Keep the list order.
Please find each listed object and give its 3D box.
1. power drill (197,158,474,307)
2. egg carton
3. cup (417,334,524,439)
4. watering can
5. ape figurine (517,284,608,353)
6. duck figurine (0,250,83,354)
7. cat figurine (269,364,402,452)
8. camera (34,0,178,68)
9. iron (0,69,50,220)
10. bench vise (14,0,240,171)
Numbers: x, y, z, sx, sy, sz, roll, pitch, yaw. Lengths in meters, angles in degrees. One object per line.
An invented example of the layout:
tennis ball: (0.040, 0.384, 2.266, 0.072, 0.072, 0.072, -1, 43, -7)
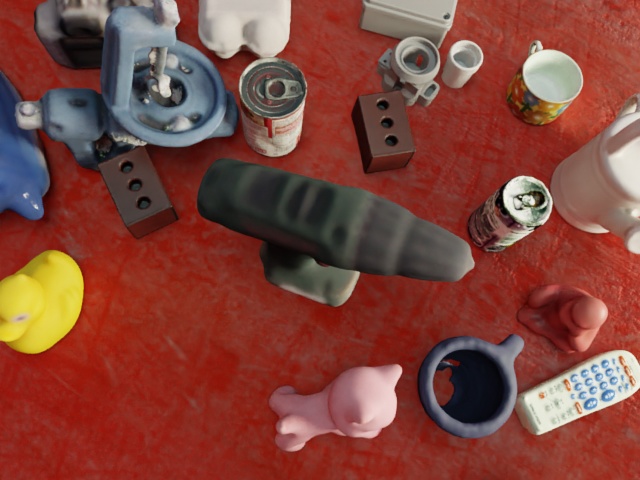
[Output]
power drill: (0.005, 0.002, 0.529, 0.229, 0.208, 0.076, 19, 74, 0)
egg carton: (-0.087, -0.284, 0.670, 0.107, 0.069, 0.150, -1, 75, -6)
cup: (0.142, 0.136, 0.565, 0.118, 0.095, 0.091, -38, 81, -13)
watering can: (0.330, -0.073, 0.587, 0.101, 0.194, 0.173, -10, 76, -7)
ape figurine: (0.261, 0.078, 0.593, 0.076, 0.092, 0.078, -15, 77, -9)
duck figurine: (-0.279, 0.055, 0.552, 0.077, 0.086, 0.104, 20, 74, 1)
cat figurine: (0.016, 0.158, 0.535, 0.128, 0.117, 0.067, -13, 76, -9)
camera: (-0.239, -0.276, 0.637, 0.143, 0.101, 0.137, -5, 75, -7)
iron: (-0.368, -0.134, 0.566, 0.119, 0.141, 0.258, -21, 78, -10)
bench vise: (-0.182, -0.135, 0.543, 0.207, 0.219, 0.121, -29, 79, -12)
